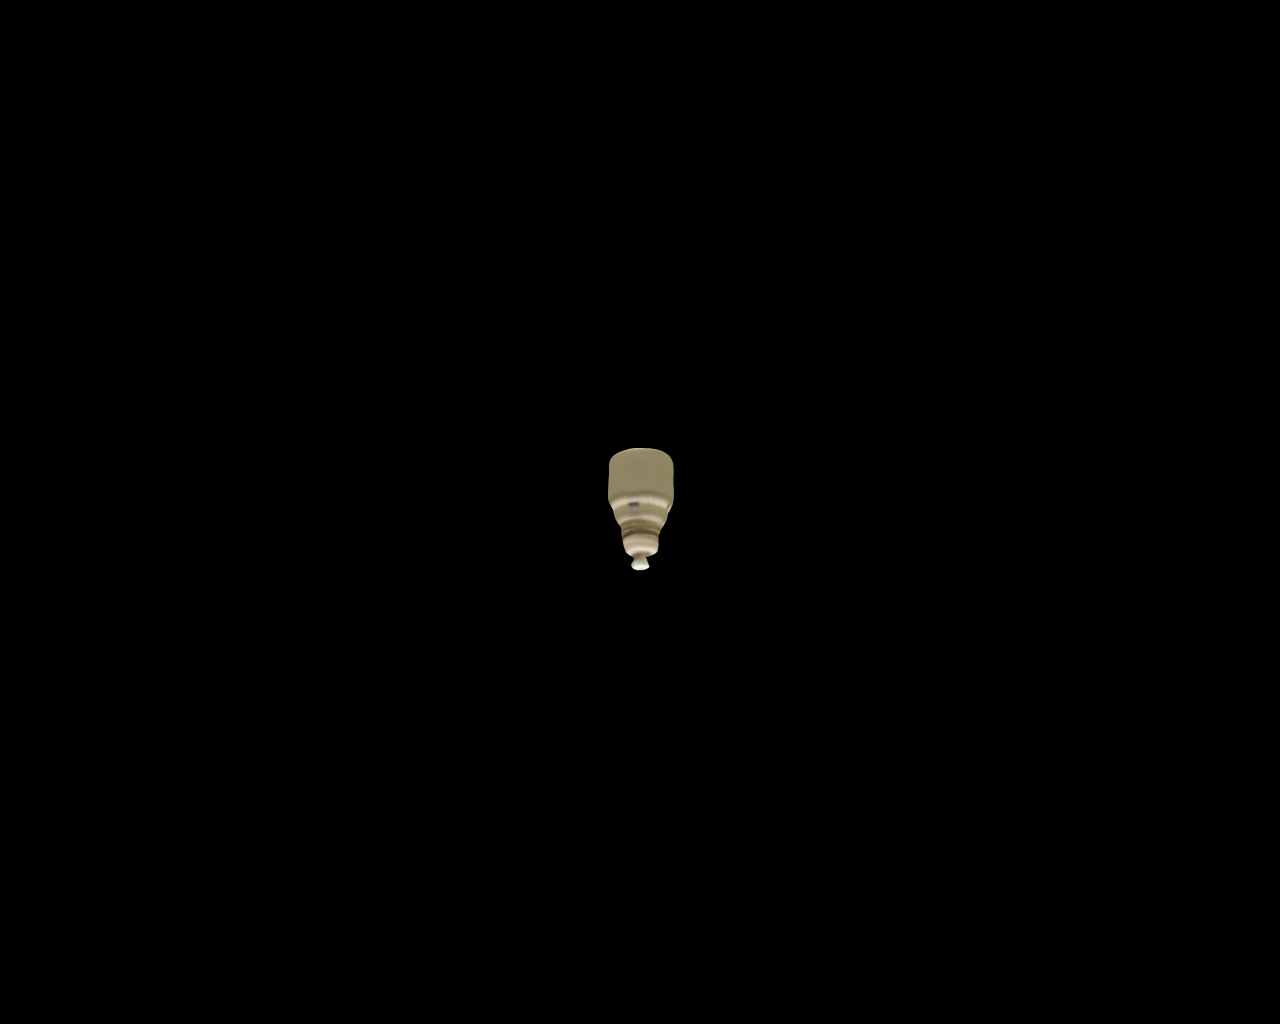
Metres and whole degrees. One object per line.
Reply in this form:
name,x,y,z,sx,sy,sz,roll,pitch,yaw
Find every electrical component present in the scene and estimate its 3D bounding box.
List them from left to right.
electrical component,0.001,-0.003,0.650,0.040,0.078,0.040,0,-19,0
